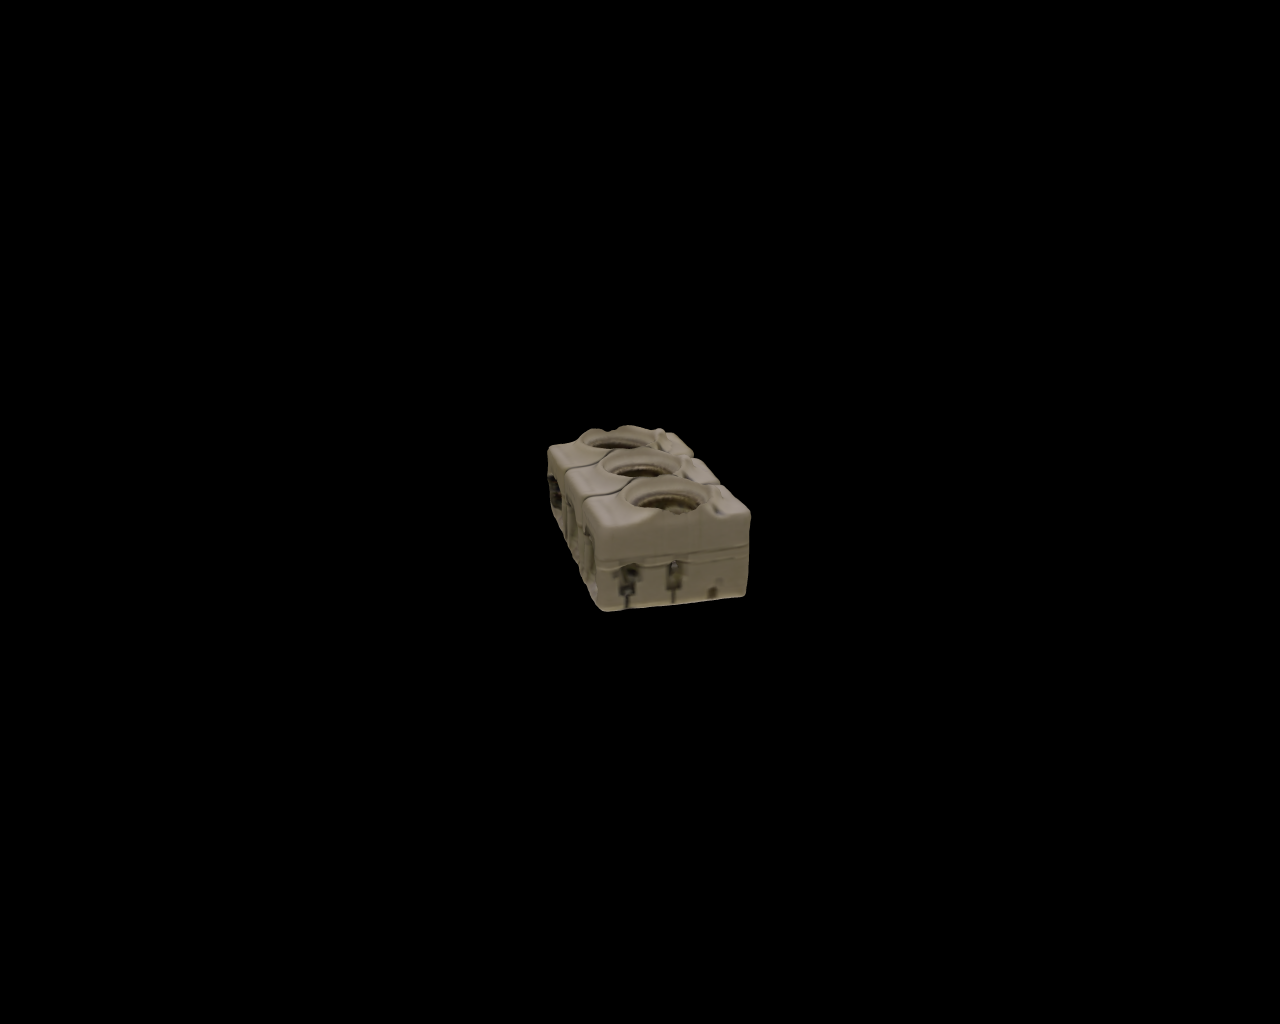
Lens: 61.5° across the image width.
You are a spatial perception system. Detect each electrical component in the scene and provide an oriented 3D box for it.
[{"bbox_3d":[0.001,-0.003,0.650,0.089,0.061,0.150,-6,23,-14],"label":"electrical component"}]
